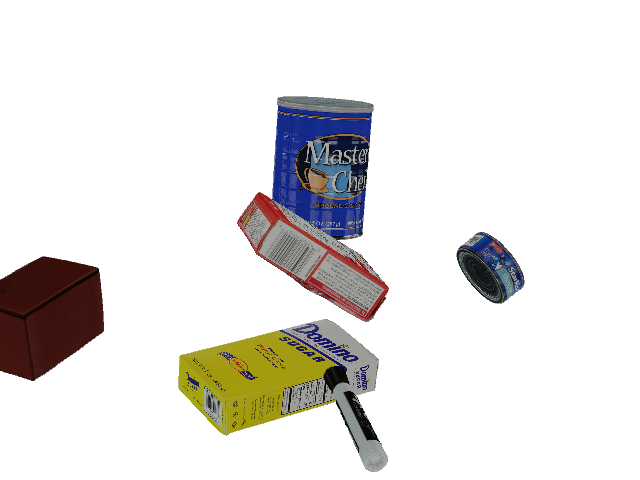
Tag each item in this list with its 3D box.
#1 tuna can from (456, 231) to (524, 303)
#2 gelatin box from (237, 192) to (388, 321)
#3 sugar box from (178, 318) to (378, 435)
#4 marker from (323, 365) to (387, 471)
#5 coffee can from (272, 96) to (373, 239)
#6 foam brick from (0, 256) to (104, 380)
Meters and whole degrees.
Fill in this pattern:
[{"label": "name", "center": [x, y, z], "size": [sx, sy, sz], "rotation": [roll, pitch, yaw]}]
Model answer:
[{"label": "tuna can", "center": [0.203, 0.034, 1.286], "size": [0.033, 0.086, 0.086], "rotation": [-36, 11, -15]}, {"label": "gelatin box", "center": [-0.006, 0.010, 0.682], "size": [0.089, 0.030, 0.073], "rotation": [33, 6, -20]}, {"label": "sugar box", "center": [-0.040, 0.129, 1.045], "size": [0.175, 0.048, 0.093], "rotation": [-14, 32, -32]}, {"label": "marker", "center": [0.026, 0.136, 0.838], "size": [0.020, 0.020, 0.121], "rotation": [0, 27, -17]}, {"label": "coffee can", "center": [0.000, -0.079, 1.144], "size": [0.103, 0.140, 0.103], "rotation": [4, 12, -1]}, {"label": "foam brick", "center": [-0.196, 0.052, 0.743], "size": [0.053, 0.051, 0.078], "rotation": [12, 28, 27]}]
